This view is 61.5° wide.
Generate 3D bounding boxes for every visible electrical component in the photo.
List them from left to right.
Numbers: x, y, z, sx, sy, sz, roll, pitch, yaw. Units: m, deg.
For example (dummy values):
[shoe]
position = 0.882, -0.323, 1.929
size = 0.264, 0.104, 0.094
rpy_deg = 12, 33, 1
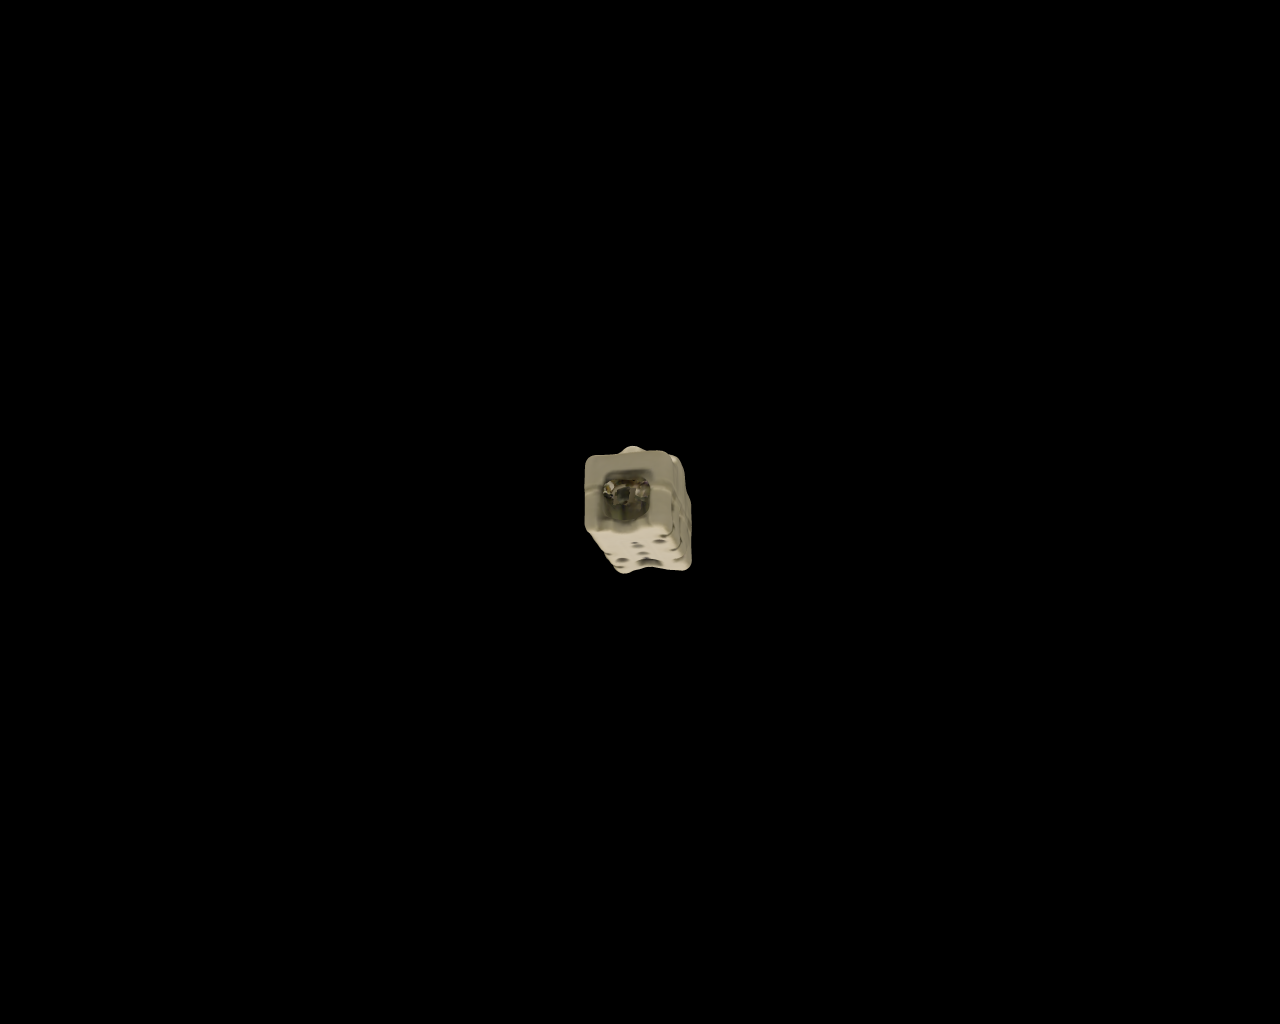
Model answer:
[electrical component]
position = 0.001, -0.003, 0.650
size = 0.050, 0.056, 0.089
rpy_deg = -4, -20, 11
